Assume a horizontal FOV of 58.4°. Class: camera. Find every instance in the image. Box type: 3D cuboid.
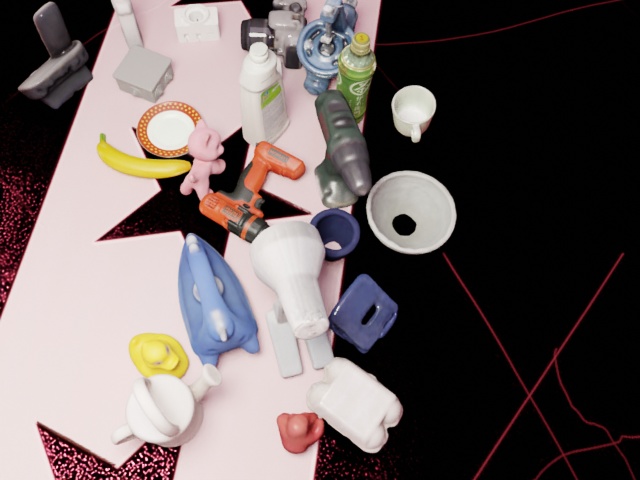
[{"bbox_3d":[-0.096,-0.447,1.202,0.137,0.101,0.143,2,68,-4],"label":"camera"}]

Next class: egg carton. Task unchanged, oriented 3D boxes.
[{"bbox_3d":[0.058,0.269,0.942,0.150,0.069,0.107,34,70,9],"label":"egg carton"}]

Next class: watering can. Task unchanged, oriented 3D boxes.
[{"bbox_3d":[-0.232,0.248,0.860,0.101,0.194,0.173,34,70,9],"label":"watering can"}]

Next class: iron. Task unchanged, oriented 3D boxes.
[{"bbox_3d":[-0.190,0.078,0.961,0.119,0.141,0.258,-20,71,-12],"label":"iron"}]

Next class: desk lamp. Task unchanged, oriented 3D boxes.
[{"bbox_3d":[-0.035,0.098,0.926,0.118,0.213,0.203,-14,70,-9],"label":"desk lamp"}]

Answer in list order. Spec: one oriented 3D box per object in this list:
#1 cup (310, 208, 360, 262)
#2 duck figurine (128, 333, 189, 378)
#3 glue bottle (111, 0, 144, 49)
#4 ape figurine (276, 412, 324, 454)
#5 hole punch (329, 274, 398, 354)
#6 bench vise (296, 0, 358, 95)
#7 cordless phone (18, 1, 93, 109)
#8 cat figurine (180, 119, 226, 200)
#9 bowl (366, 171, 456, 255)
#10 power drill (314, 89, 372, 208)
[{"bbox_3d":[0.009,0.004,1.031,0.118,0.095,0.091,-9,69,-8],"label":"cup"},{"bbox_3d":[-0.270,0.187,0.941,0.104,0.086,0.077,28,69,7],"label":"duck figurine"},{"bbox_3d":[-0.392,-0.462,1.146,0.037,0.173,0.078,-19,70,-11],"label":"glue bottle"},{"bbox_3d":[-0.034,0.299,0.910,0.077,0.092,0.076,28,69,7],"label":"ape figurine"},{"bbox_3d":[0.078,0.127,0.989,0.101,0.091,0.109,35,70,10],"label":"hole punch"},{"bbox_3d":[0.018,-0.426,1.138,0.121,0.220,0.207,5,68,-2],"label":"bench vise"},{"bbox_3d":[-0.523,-0.354,1.086,0.094,0.185,0.148,31,69,8],"label":"cordless phone"},{"bbox_3d":[-0.219,-0.153,1.065,0.067,0.118,0.128,15,68,2],"label":"cat figurine"},{"bbox_3d":[0.165,-0.041,1.072,0.167,0.075,0.167,2,68,-4],"label":"bowl"},{"bbox_3d":[0.039,-0.142,1.031,0.075,0.208,0.229,-12,69,-9],"label":"power drill"}]
